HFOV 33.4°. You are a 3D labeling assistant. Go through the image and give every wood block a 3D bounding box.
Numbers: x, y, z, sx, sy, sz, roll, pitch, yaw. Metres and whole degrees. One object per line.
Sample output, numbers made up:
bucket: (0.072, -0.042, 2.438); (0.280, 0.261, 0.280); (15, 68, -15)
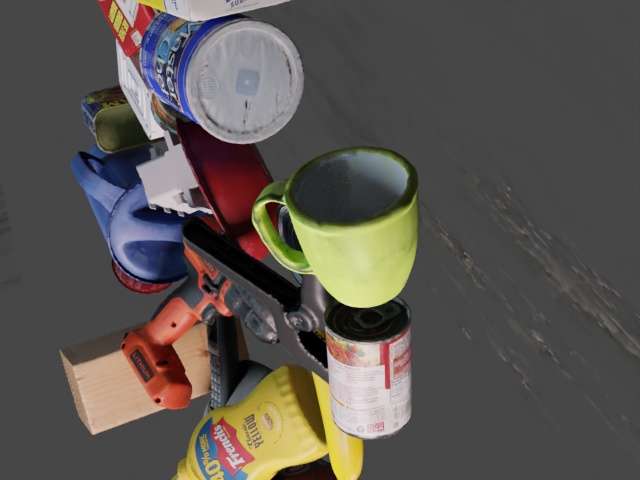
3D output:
wood block: (-0.198, 0.151, 1.297); (0.090, 0.205, 0.091); (17, 122, 66)

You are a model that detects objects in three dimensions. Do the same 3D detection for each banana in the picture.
banana: (0.015, 0.147, 0.998); (0.069, 0.037, 0.198); (-123, 21, -79)

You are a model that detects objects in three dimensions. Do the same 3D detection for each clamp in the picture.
clamp: (-0.069, 0.041, 1.046); (0.172, 0.039, 0.120); (46, -170, 22)
clamp: (-0.007, 0.052, 0.895); (0.165, 0.036, 0.210); (-16, 118, 46)

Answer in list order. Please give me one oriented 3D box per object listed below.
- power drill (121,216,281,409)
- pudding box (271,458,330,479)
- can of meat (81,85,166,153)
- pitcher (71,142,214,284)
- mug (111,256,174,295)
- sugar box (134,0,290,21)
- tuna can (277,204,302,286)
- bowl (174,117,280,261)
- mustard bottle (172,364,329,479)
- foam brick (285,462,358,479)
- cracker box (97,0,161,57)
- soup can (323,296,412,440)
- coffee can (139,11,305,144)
power drill: (-0.127, 0.094, 1.164); (0.188, 0.057, 0.185); (-52, 52, 17)
pudding box: (-0.040, 0.263, 1.149); (0.114, 0.090, 0.039); (8, 116, 67)
can of meat: (-0.233, -0.153, 1.297); (0.084, 0.102, 0.057); (-136, 34, -56)
pitcher: (-0.228, -0.056, 1.313); (0.243, 0.144, 0.149); (-138, 36, -59)
mug: (-0.240, 0.007, 1.446); (0.117, 0.093, 0.082); (42, 148, 7)
sugar box: (-0.100, -0.224, 0.911); (0.176, 0.093, 0.048); (38, 141, 57)
tuna can: (-0.006, 0.001, 0.934); (0.086, 0.033, 0.086); (51, 151, 44)
bowl: (-0.074, -0.052, 0.991); (0.162, 0.055, 0.162); (64, -178, -4)
mustard bottle: (-0.079, 0.211, 1.095); (0.192, 0.058, 0.096); (-34, 65, 23)
foam brick: (0.000, 0.264, 1.067); (0.051, 0.078, 0.053); (-145, 44, -59)
cracker box: (-0.204, -0.309, 1.095); (0.213, 0.072, 0.164); (64, 162, -10)
soup can: (0.039, 0.100, 0.849); (0.069, 0.068, 0.102); (47, 148, 50)
coffee can: (-0.088, -0.149, 0.926); (0.140, 0.102, 0.103); (36, 139, 58)
